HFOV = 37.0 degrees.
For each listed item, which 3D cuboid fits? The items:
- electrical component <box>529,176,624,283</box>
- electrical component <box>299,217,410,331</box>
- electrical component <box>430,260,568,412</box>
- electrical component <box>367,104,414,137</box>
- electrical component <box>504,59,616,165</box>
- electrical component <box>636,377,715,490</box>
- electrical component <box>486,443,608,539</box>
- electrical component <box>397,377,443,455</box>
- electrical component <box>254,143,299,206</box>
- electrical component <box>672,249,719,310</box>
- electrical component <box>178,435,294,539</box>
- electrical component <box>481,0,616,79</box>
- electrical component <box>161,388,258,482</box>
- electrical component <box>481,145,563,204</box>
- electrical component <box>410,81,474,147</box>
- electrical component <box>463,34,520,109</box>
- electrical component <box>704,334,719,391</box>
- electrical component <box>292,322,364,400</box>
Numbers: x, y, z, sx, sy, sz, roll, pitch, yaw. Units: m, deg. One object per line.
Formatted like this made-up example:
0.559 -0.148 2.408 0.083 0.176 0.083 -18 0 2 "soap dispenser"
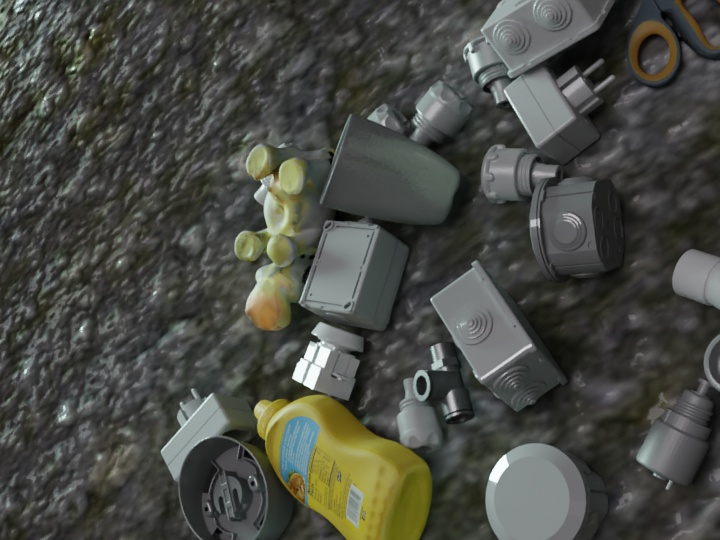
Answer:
0.163 -0.032 0.808 0.051 0.080 0.080 -6 73 31 "electrical component"
0.000 0.000 0.940 0.062 0.061 0.096 7 74 39 "electrical component"
0.105 0.053 0.816 0.048 0.100 0.099 -36 56 9 "electrical component"
0.016 -0.116 0.970 0.062 0.043 0.043 -42 55 22 "electrical component"
0.167 -0.136 0.856 0.077 0.047 0.065 -38 57 23 "electrical component"
0.223 0.112 0.742 0.040 0.040 0.078 28 94 40 "electrical component"
0.137 0.169 0.785 0.080 0.051 0.080 -12 69 35 "electrical component"
0.047 0.118 0.881 0.035 0.035 0.061 -27 59 29 "electrical component"
-0.076 -0.088 1.033 0.062 0.043 0.043 -46 54 19 "electrical component"
0.253 0.010 0.750 0.065 0.044 0.044 24 92 45 "electrical component"
-0.109 0.200 0.957 0.099 0.064 0.099 -12 69 35 "electrical component"
0.152 -0.209 0.851 0.100 0.048 0.099 -25 22 43 "electrical component"
-0.148 0.146 1.015 0.083 0.047 0.075 -48 53 16 "electrical component"
0.132 -0.077 0.868 0.062 0.048 0.048 5 80 32 "electrical component"
0.066 -0.129 0.935 0.062 0.043 0.043 -51 53 17 "electrical component"
0.116 -0.167 0.908 0.048 0.048 0.062 -22 71 31 "electrical component"
0.261 0.066 0.717 0.045 0.055 0.045 -12 69 35 "electrical component"
-0.025 0.078 0.939 0.066 0.048 0.055 16 85 61 "electrical component"
